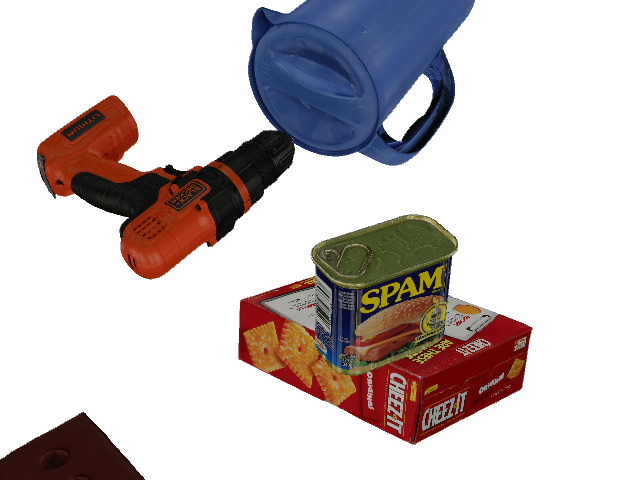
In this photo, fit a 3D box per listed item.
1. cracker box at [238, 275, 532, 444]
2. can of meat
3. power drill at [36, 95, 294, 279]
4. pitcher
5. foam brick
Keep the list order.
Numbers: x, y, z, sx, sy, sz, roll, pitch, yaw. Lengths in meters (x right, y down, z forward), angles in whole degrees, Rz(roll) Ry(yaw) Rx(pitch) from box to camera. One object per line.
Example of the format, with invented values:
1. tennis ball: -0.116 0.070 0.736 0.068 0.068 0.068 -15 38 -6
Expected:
1. cracker box: 0.055 0.095 0.970 0.214 0.072 0.163 21 26 40
2. can of meat: 0.044 0.039 0.760 0.102 0.084 0.057 -17 38 -25
3. power drill: -0.139 -0.062 0.926 0.188 0.057 0.184 27 53 33
4. pitcher: 0.057 -0.186 0.995 0.145 0.149 0.242 14 43 30
5. foam brick: -0.109 0.130 0.496 0.052 0.051 0.078 -28 42 -28
